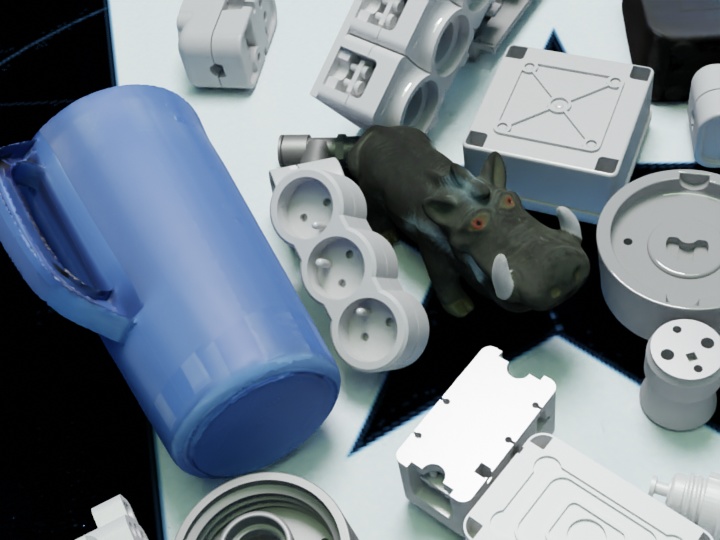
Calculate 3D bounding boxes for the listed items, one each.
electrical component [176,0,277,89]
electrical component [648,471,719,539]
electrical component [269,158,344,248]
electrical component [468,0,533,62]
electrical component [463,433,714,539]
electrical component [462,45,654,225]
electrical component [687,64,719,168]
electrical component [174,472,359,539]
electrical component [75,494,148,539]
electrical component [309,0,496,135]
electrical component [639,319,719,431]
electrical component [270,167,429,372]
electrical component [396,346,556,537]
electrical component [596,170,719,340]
[{"bbox_3d":[-0.109,-0.193,0.867,0.059,0.053,0.095,4,54,12],"label":"electrical component"},{"bbox_3d":[0.196,0.127,0.579,0.078,0.040,0.040,14,56,19],"label":"electrical component"},{"bbox_3d":[-0.033,-0.048,0.744,0.047,0.055,0.055,-16,52,-7],"label":"electrical component"},{"bbox_3d":[0.099,-0.233,0.857,0.079,0.063,0.121,22,59,24],"label":"electrical component"},{"bbox_3d":[0.118,0.150,0.563,0.113,0.057,0.078,31,63,28],"label":"electrical component"},{"bbox_3d":[0.139,-0.096,0.749,0.109,0.056,0.108,14,57,19],"label":"electrical component"},{"bbox_3d":[0.277,-0.110,0.739,0.095,0.053,0.059,-1,53,9],"label":"electrical component"},{"bbox_3d":[-0.051,0.161,0.581,0.108,0.060,0.108,-5,52,6],"label":"electrical component"},{"bbox_3d":[-0.141,0.172,0.588,0.057,0.058,0.078,-26,68,-9],"label":"electrical component"},{"bbox_3d":[0.040,-0.168,0.761,0.062,0.089,0.150,27,93,25],"label":"electrical component"},{"bbox_3d":[0.187,0.061,0.622,0.045,0.055,0.045,-5,52,6],"label":"electrical component"},{"bbox_3d":[0.000,0.000,0.691,0.052,0.074,0.138,-32,76,19],"label":"electrical component"},{"bbox_3d":[0.068,0.099,0.612,0.050,0.055,0.089,30,63,28],"label":"electrical component"},{"bbox_3d":[0.200,-0.002,0.665,0.108,0.060,0.108,-5,52,6],"label":"electrical component"}]
